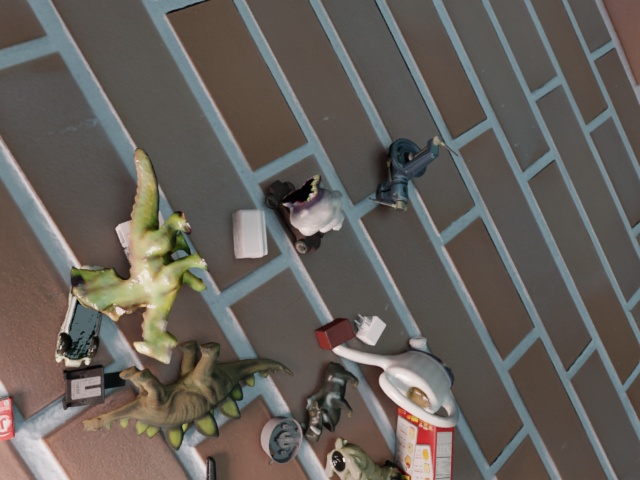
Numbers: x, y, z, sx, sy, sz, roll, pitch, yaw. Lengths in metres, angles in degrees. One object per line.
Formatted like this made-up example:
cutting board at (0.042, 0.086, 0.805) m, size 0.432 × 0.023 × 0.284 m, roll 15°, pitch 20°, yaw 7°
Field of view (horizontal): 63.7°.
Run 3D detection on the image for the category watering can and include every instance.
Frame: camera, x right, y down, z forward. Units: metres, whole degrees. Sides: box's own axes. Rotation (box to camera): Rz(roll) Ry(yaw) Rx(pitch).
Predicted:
watering can at (0.213, 0.344, 1.333) m, size 0.350 × 0.102 × 0.226 m, roll 34°, pitch 23°, yaw 21°

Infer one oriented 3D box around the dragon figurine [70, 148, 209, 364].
dragon figurine at (-0.366, 0.047, 1.016) m, size 0.245 × 0.409 × 0.121 m, roll -27°, pitch 4°, yaw -21°

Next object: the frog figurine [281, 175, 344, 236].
frog figurine at (0.004, -0.063, 1.251) m, size 0.157 × 0.138 × 0.124 m, roll 47°, pitch -11°, yaw -32°
